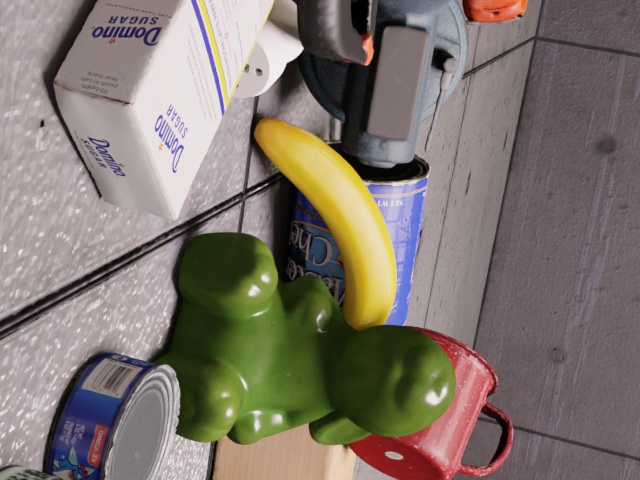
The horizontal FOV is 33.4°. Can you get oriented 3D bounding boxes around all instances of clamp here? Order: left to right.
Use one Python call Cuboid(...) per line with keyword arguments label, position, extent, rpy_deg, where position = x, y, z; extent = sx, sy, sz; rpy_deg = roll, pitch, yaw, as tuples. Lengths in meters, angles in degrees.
Cuboid(label="clamp", position=(0.010, -0.160, 0.557), extent=(0.120, 0.039, 0.171), rpy_deg=(-64, 164, -16))

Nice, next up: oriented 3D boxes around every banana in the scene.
Cuboid(label="banana", position=(0.013, -0.002, 0.740), extent=(0.037, 0.069, 0.198), rpy_deg=(-124, -165, -61))

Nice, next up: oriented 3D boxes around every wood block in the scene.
Cuboid(label="wood block", position=(-0.028, 0.189, 0.810), extent=(0.090, 0.091, 0.206), rpy_deg=(-37, 138, -69))

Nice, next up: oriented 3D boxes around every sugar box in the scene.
Cuboid(label="sugar box", position=(-0.062, -0.108, 0.504), extent=(0.093, 0.048, 0.176), rpy_deg=(81, 29, -59))

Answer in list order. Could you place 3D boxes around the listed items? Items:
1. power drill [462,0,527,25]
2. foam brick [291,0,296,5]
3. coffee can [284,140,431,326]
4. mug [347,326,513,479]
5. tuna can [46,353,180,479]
Cuboid(label="power drill", position=(0.133, -0.258, 0.848), extent=(0.187, 0.057, 0.184), rpy_deg=(9, 79, -78))
Cuboid(label="foam brick", position=(-0.015, -0.160, 0.627), extent=(0.053, 0.051, 0.078), rpy_deg=(-58, 157, -52))
Cuboid(label="coffee can", position=(0.025, 0.004, 0.828), extent=(0.102, 0.103, 0.140), rpy_deg=(-47, 146, -64))
Cuboid(label="mug", position=(0.079, 0.125, 0.750), extent=(0.081, 0.117, 0.093), rpy_deg=(-62, 178, -29))
Cuboid(label="tuna can", position=(-0.104, 0.102, 0.544), extent=(0.086, 0.034, 0.086), rpy_deg=(13, 90, -76))
